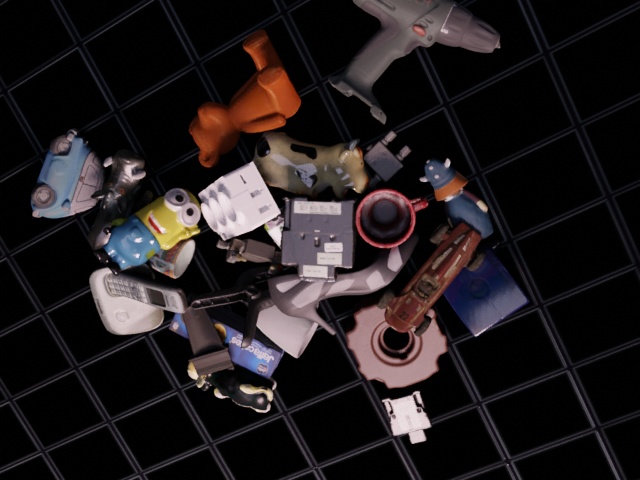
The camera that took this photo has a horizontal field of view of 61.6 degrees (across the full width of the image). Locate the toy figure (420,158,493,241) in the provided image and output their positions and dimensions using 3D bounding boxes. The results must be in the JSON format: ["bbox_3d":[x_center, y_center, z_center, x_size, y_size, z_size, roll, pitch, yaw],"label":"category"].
[{"bbox_3d":[0.219,-0.066,0.866,0.064,0.058,0.154,-33,92,6],"label":"toy figure"}]

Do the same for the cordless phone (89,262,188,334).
[{"bbox_3d":[-0.286,0.107,0.904,0.184,0.089,0.146,14,126,26],"label":"cordless phone"}]

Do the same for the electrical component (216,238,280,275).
[{"bbox_3d":[-0.114,0.026,0.889,0.102,0.078,0.045,21,73,-36],"label":"electrical component"}]

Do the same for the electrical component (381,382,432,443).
[{"bbox_3d":[0.159,0.317,0.959,0.075,0.048,0.119,-14,98,10],"label":"electrical component"}]

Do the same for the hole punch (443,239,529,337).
[{"bbox_3d":[0.264,0.082,0.878,0.142,0.092,0.116,-39,91,16],"label":"hole punch"}]

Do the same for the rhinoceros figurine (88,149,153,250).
[{"bbox_3d":[-0.343,-0.064,0.907,0.073,0.112,0.190,29,111,4],"label":"rhinoceros figurine"}]

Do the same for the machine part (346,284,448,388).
[{"bbox_3d":[0.132,0.168,0.927,0.179,0.056,0.179,2,103,7],"label":"machine part"}]

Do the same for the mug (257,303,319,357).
[{"bbox_3d":[-0.058,0.132,0.933,0.107,0.080,0.109,26,80,9],"label":"mug"}]

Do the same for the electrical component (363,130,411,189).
[{"bbox_3d":[0.102,-0.131,0.884,0.063,0.021,0.094,44,104,-3],"label":"electrical component"}]

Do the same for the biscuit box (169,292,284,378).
[{"bbox_3d":[-0.161,0.169,0.958,0.203,0.063,0.059,26,104,1],"label":"biscuit box"}]

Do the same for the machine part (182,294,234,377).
[{"bbox_3d":[-0.198,0.162,0.908,0.084,0.039,0.138,-14,99,12],"label":"machine part"}]

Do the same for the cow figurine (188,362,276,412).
[{"bbox_3d":[-0.160,0.251,0.951,0.167,0.098,0.068,20,76,1],"label":"cow figurine"}]

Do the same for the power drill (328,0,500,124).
[{"bbox_3d":[0.127,-0.284,0.820,0.232,0.086,0.207,34,107,1],"label":"power drill"}]

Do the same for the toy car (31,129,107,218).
[{"bbox_3d":[-0.422,-0.104,0.921,0.103,0.109,0.161,22,92,-22],"label":"toy car"}]

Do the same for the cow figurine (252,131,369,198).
[{"bbox_3d":[-0.013,-0.121,0.871,0.195,0.085,0.127,21,105,7],"label":"cow figurine"}]

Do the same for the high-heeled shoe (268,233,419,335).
[{"bbox_3d":[0.037,0.042,0.887,0.145,0.086,0.249,44,83,-1],"label":"high-heeled shoe"}]

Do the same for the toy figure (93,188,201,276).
[{"bbox_3d":[-0.275,-0.019,0.864,0.180,0.089,0.082,-41,126,-18],"label":"toy figure"}]

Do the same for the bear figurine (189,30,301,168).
[{"bbox_3d":[-0.134,-0.213,0.847,0.196,0.131,0.120,-23,60,7],"label":"bear figurine"}]

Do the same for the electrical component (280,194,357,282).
[{"bbox_3d":[-0.002,-0.002,0.822,0.115,0.058,0.134,5,99,8],"label":"electrical component"}]

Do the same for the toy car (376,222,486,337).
[{"bbox_3d":[0.176,0.062,0.847,0.089,0.053,0.202,39,100,4],"label":"toy car"}]
